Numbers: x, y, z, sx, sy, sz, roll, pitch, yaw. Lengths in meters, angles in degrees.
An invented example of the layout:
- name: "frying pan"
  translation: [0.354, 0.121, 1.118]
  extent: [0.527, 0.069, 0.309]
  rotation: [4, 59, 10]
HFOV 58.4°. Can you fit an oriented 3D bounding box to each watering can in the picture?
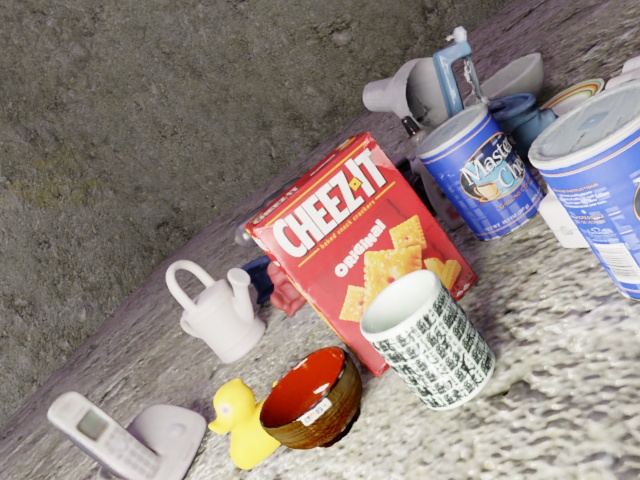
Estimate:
- name: "watering can"
  translation: [-0.185, 0.109, 1.000]
  extent: [0.173, 0.194, 0.101]
  rotation: [-37, 13, 7]

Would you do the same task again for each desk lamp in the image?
- name: "desk lamp"
  translation: [0.180, -0.224, 1.077]
  extent: [0.118, 0.214, 0.202]
  rotation: [-44, 14, -20]

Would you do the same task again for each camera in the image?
- name: "camera"
  translation: [0.141, -0.084, 0.966]
  extent: [0.143, 0.101, 0.136]
  rotation: [-40, 13, -4]

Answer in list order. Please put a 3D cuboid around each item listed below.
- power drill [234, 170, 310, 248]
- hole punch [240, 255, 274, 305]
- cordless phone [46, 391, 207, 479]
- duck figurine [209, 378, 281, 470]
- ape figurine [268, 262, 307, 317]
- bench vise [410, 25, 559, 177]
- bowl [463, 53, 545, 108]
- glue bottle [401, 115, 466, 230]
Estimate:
- name: "power drill"
  translation: [0.025, -0.005, 0.778]
  extent: [0.230, 0.208, 0.075]
  rotation: [-45, 15, -24]
- name: "hole punch"
  translation: [-0.106, 0.063, 1.168]
  extent: [0.108, 0.091, 0.101]
  rotation: [-30, 16, 33]
- name: "cordless phone"
  translation: [-0.245, 0.242, 0.738]
  extent: [0.094, 0.185, 0.147]
  rotation: [-33, 14, 22]
- name: "duck figurine"
  translation: [-0.080, 0.197, 0.661]
  extent: [0.105, 0.086, 0.077]
  rotation: [-45, 14, -22]
- name: "ape figurine"
  translation: [-0.058, 0.075, 0.994]
  extent: [0.077, 0.092, 0.076]
  rotation: [-32, 15, 28]
- name: "bench vise"
  translation: [0.210, -0.176, 0.824]
  extent: [0.207, 0.220, 0.121]
  rotation: [-38, 13, 4]
- name: "bowl"
  translation: [0.352, -0.269, 1.068]
  extent: [0.167, 0.075, 0.167]
  rotation: [-37, 13, 11]
- name: "glue bottle"
  translation: [0.165, -0.100, 0.793]
  extent: [0.078, 0.173, 0.037]
  rotation: [-34, 14, 21]
